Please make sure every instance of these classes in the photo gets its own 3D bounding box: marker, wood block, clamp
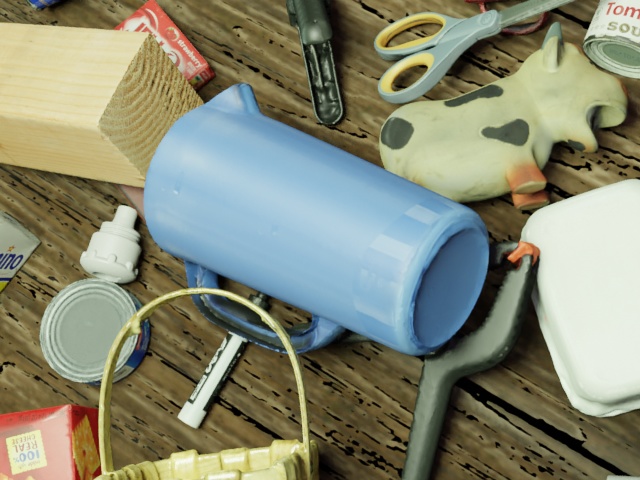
[{"bbox_3d":[-0.076,0.095,0.861,0.020,0.020,0.121,29,83,17],"label":"marker"},{"bbox_3d":[-0.212,-0.112,0.867,0.206,0.090,0.090,10,65,32],"label":"wood block"},{"bbox_3d":[0.088,0.083,0.800,0.210,0.036,0.164,-38,74,19],"label":"clamp"},{"bbox_3d":[-0.008,-0.183,0.890,0.039,0.120,0.171,-6,52,-3],"label":"clamp"}]

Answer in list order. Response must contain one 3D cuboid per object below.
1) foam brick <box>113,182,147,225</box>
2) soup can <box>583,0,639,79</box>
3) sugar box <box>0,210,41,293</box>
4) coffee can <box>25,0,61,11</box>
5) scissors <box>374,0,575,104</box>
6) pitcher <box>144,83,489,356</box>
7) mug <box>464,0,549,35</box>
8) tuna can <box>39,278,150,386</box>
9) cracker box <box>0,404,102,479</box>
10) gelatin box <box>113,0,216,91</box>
[{"bbox_3d":[-0.134,-0.044,0.892,0.051,0.053,0.078,-41,73,-1],"label":"foam brick"},{"bbox_3d":[0.256,-0.187,0.840,0.068,0.068,0.102,21,82,16],"label":"soup can"},{"bbox_3d":[-0.317,0.049,0.885,0.048,0.093,0.176,39,87,16],"label":"sugar box"},{"bbox_3d":[-0.209,-0.278,0.941,0.140,0.102,0.103,-24,72,5],"label":"coffee can"},{"bbox_3d":[0.122,-0.153,0.836,0.202,0.016,0.096,0,61,40],"label":"scissors"},{"bbox_3d":[-0.005,0.001,0.783,0.243,0.149,0.145,25,64,35],"label":"pitcher"},{"bbox_3d":[0.155,-0.225,0.867,0.082,0.093,0.117,-3,111,16],"label":"mug"},{"bbox_3d":[-0.185,0.077,0.881,0.086,0.033,0.086,-3,75,11],"label":"tuna can"},{"bbox_3d":[-0.252,0.245,0.832,0.164,0.072,0.214,-9,75,10],"label":"cracker box"},{"bbox_3d":[-0.147,-0.157,0.935,0.073,0.030,0.089,-39,72,0],"label":"gelatin box"}]
